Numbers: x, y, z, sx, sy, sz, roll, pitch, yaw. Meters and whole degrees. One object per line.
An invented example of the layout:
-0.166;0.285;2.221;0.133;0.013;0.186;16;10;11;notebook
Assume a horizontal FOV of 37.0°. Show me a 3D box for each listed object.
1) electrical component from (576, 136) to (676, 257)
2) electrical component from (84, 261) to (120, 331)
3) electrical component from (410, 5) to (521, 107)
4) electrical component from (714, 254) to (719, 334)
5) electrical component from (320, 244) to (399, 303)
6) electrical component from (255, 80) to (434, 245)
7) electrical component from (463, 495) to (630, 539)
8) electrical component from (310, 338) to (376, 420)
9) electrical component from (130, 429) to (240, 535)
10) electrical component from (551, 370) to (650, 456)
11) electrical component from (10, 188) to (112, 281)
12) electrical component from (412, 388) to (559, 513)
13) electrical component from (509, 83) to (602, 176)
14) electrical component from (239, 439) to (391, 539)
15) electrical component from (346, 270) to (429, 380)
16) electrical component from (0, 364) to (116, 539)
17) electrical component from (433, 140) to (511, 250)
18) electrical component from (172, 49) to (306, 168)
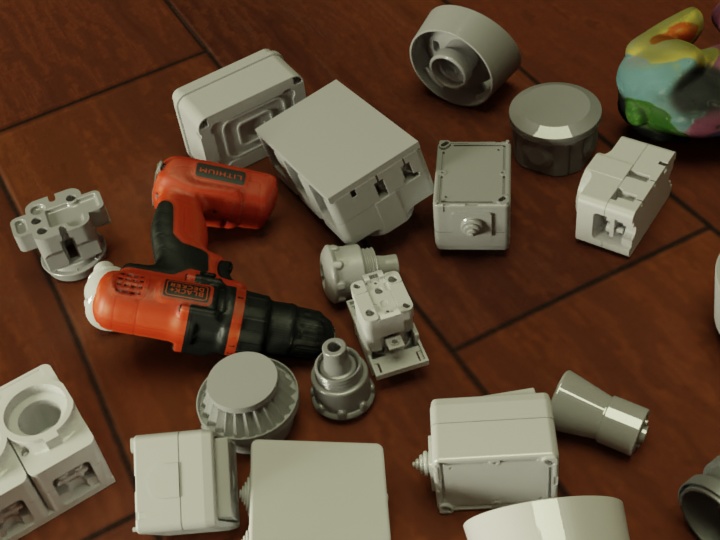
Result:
0.216;-0.063;0.890;0.056;0.050;0.089;22;53;26;electrical component
-0.206;0.016;0.885;0.048;0.048;0.062;-20;40;-10;electrical component
0.099;-0.205;1.016;0.099;0.099;0.064;22;59;27;electrical component
0.311;0.025;0.783;0.108;0.060;0.108;-4;46;5;electrical component
0.000;0.000;0.869;0.062;0.048;0.048;-8;45;-9;electrical component
-0.013;-0.092;0.927;0.089;0.061;0.150;-33;40;-10;electrical component
0.116;0.167;0.655;0.099;0.099;0.064;-9;52;0;electrical component
-0.015;0.076;0.784;0.048;0.062;0.048;-4;46;5;electrical component
-0.110;0.143;0.718;0.061;0.096;0.061;-6;75;3;electrical component
0.167;0.102;0.747;0.065;0.044;0.044;21;53;20;electrical component
-0.251;-0.028;0.924;0.078;0.057;0.058;-21;47;-11;electrical component
0.083;0.121;0.726;0.096;0.061;0.061;-4;46;5;electrical component
0.173;-0.126;0.958;0.080;0.051;0.080;-4;46;5;electrical component
-0.029;0.161;0.701;0.100;0.048;0.099;3;45;-8;electrical component
0.019;0.039;0.814;0.042;0.063;0.081;-18;47;-7;electrical component
-0.265;0.142;0.759;0.150;0.061;0.089;-29;49;-19;electrical component
0.094;-0.055;0.894;0.062;0.061;0.096;1;46;8;electrical component
-0.110;-0.146;1.003;0.113;0.078;0.057;-29;51;-18;electrical component
